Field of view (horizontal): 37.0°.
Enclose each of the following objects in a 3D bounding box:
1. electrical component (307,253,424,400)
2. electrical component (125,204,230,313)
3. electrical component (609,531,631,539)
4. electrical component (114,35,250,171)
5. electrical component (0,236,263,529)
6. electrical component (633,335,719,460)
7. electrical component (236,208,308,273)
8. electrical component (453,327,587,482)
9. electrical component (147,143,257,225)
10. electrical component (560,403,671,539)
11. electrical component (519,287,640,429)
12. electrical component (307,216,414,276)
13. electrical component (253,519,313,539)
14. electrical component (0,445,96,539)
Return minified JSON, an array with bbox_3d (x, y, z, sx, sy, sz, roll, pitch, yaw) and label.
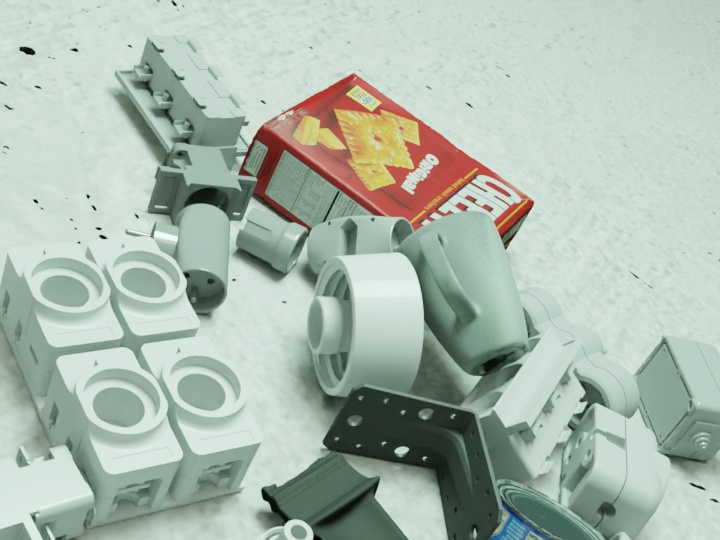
[{"bbox_3d":[-0.004,0.040,0.766,0.060,0.108,0.108,3,43,-20],"label":"electrical component"},{"bbox_3d":[-0.136,-0.014,0.799,0.079,0.043,0.077,14,38,-16],"label":"electrical component"},{"bbox_3d":[0.190,0.214,0.725,0.065,0.044,0.044,39,38,8],"label":"electrical component"},{"bbox_3d":[-0.150,-0.147,0.936,0.079,0.063,0.121,-9,49,-39],"label":"electrical component"},{"bbox_3d":[-0.151,0.060,0.687,0.105,0.060,0.186,-7,48,-37],"label":"electrical component"},{"bbox_3d":[0.274,0.110,0.883,0.061,0.061,0.096,12,39,-19],"label":"electrical component"},{"bbox_3d":[-0.071,-0.024,0.856,0.046,0.040,0.040,25,36,7],"label":"electrical component"},{"bbox_3d":[0.119,0.102,0.792,0.063,0.079,0.121,57,38,-8],"label":"electrical component"},{"bbox_3d":[-0.130,-0.069,0.871,0.081,0.042,0.063,5,40,-28],"label":"electrical component"},{"bbox_3d":[0.185,0.149,0.782,0.059,0.053,0.095,26,28,0],"label":"electrical component"},{"bbox_3d":[0.175,0.069,0.881,0.074,0.052,0.138,-16,54,-43],"label":"electrical component"},{"bbox_3d":[0.000,0.000,0.850,0.043,0.077,0.079,24,66,-56],"label":"electrical component"},{"bbox_3d":[-0.045,0.168,0.618,0.043,0.062,0.043,17,38,-13],"label":"electrical component"},{"bbox_3d":[-0.186,0.130,0.597,0.064,0.042,0.081,-10,51,-41],"label":"electrical component"}]
